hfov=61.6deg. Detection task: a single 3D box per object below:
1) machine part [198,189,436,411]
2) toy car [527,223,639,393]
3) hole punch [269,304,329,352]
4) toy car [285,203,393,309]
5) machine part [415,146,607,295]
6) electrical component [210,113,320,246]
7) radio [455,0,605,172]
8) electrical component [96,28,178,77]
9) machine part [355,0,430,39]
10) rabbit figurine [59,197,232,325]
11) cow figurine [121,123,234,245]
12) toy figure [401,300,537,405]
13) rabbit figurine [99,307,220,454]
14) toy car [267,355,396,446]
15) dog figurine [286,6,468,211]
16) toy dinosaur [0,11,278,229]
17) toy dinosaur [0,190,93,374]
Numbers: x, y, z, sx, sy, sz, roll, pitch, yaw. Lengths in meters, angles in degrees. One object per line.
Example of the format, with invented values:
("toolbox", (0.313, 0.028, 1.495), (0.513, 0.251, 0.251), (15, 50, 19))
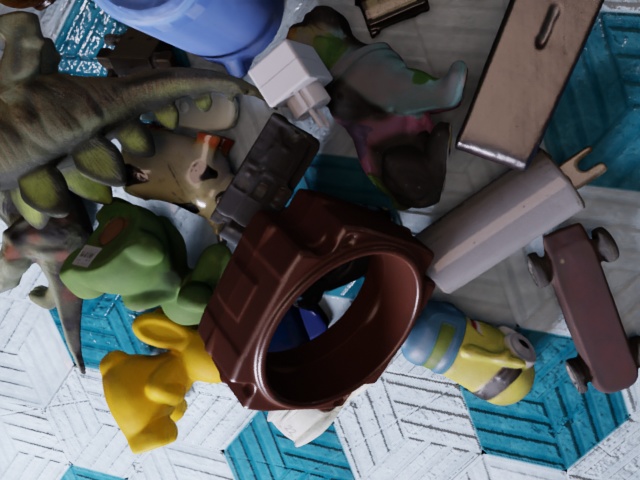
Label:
("machine part", (0.004, 0.065, 0.518), (0.087, 0.201, 0.201), (41, 109, 42))
("toy car", (0.292, 0.075, 0.584), (0.089, 0.053, 0.202), (-24, 101, 13))
("hole punch", (-0.067, 0.097, 0.658), (0.142, 0.092, 0.115), (-33, 90, 22))
("toy car", (-0.001, -0.002, 0.603), (0.103, 0.162, 0.109), (42, 141, 40))
("machine part", (0.185, -0.018, 0.575), (0.243, 0.079, 0.079), (-36, 93, 19))
("electrical component", (-0.057, -0.059, 0.542), (0.058, 0.115, 0.134), (31, 100, -8))
("radio", (0.200, -0.186, 0.502), (0.073, 0.131, 0.229), (22, 107, 8))
("electrical component", (-0.212, -0.209, 0.631), (0.102, 0.078, 0.045), (2, 142, 8))
("machine part", (0.061, -0.292, 0.560), (0.084, 0.039, 0.138), (-19, 100, 25))
("rabbit figurine", (-0.172, 0.036, 0.621), (0.159, 0.121, 0.170), (-4, 144, 34))
("cow figurine", (-0.145, -0.065, 0.638), (0.195, 0.085, 0.127), (14, 100, 7))
("toy figure", (0.156, 0.123, 0.615), (0.180, 0.082, 0.089), (18, 126, 1))
("rabbit figurine", (-0.186, 0.164, 0.704), (0.173, 0.122, 0.162), (-25, 87, 3))
("toy car", (0.014, 0.176, 0.672), (0.073, 0.056, 0.201), (41, 109, 1))
("dog figurine", (0.037, -0.139, 0.569), (0.219, 0.108, 0.191), (13, 109, 14))
("toy dinosaur", (-0.287, -0.121, 0.564), (0.472, 0.105, 0.198), (-19, 97, 4))
("toy dinosaur", (-0.370, -0.032, 0.688), (0.192, 0.131, 0.404), (-36, 99, 19))
